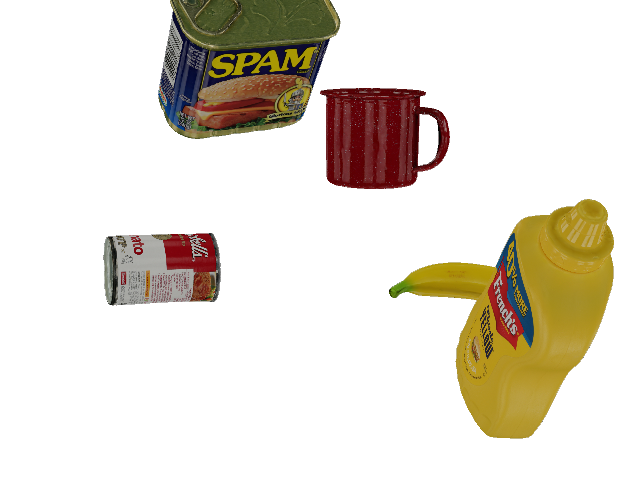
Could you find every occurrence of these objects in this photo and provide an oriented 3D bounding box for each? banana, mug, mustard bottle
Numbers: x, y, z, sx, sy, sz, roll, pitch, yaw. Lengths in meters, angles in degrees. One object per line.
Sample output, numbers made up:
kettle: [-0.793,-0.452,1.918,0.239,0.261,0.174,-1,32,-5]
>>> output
banana: [0.173,0.055,1.103,0.198,0.037,0.069,7,41,12]
mug: [0.057,-0.090,0.937,0.117,0.081,0.093,5,12,22]
mustard bottle: [0.137,0.041,0.669,0.058,0.096,0.192,4,-38,-9]

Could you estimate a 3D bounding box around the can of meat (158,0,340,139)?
can of meat: [-0.048,-0.114,0.671,0.102,0.057,0.084,-10,-33,-24]

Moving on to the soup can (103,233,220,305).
soup can: [-0.154,0.028,1.028,0.102,0.068,0.069,-1,0,-19]
